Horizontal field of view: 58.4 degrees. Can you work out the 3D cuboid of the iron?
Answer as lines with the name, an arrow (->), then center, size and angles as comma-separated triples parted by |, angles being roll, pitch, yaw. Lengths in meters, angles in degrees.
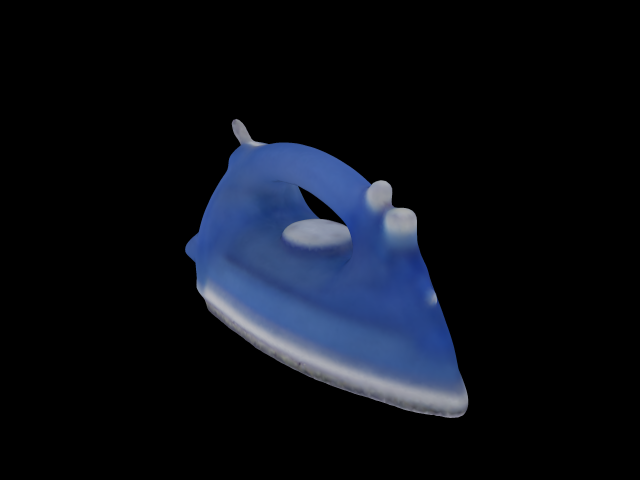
iron -> 0.004, 0.001, 0.400 | 0.119, 0.141, 0.257 | -17, 27, -37
